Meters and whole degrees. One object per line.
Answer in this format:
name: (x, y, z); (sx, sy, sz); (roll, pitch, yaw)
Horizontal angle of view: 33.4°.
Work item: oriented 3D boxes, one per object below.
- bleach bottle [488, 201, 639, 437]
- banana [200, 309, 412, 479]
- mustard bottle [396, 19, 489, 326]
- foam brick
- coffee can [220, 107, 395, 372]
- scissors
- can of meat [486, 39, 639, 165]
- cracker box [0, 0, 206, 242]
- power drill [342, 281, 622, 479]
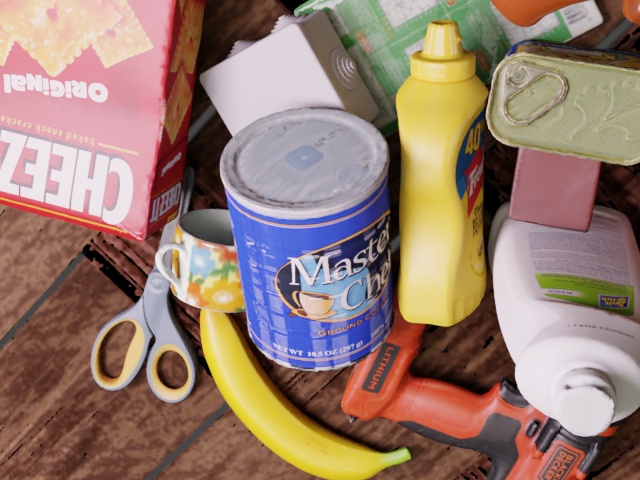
bleach bottle: (0.146, 0.043, 0.639); (0.102, 0.250, 0.068); (4, 110, 11)
banana: (-0.026, 0.129, 0.826); (0.198, 0.037, 0.069); (37, 95, -3)
mustard bottle: (0.080, -0.047, 0.697); (0.058, 0.096, 0.192); (6, 115, 20)
foam brick: (0.154, -0.045, 0.700); (0.053, 0.078, 0.051); (10, 112, 9)
coffee can: (-0.005, 0.001, 0.688); (0.103, 0.102, 0.140); (4, 133, 11)
scissors: (-0.110, 0.048, 0.825); (0.096, 0.016, 0.202); (34, 112, -2)
can of meat: (0.159, -0.090, 0.666); (0.102, 0.084, 0.057); (10, 111, 9)
cracker box: (-0.167, -0.122, 0.705); (0.164, 0.072, 0.214); (15, 111, 10)
power drill: (0.123, 0.103, 0.769); (0.187, 0.057, 0.185); (26, 112, 3)
